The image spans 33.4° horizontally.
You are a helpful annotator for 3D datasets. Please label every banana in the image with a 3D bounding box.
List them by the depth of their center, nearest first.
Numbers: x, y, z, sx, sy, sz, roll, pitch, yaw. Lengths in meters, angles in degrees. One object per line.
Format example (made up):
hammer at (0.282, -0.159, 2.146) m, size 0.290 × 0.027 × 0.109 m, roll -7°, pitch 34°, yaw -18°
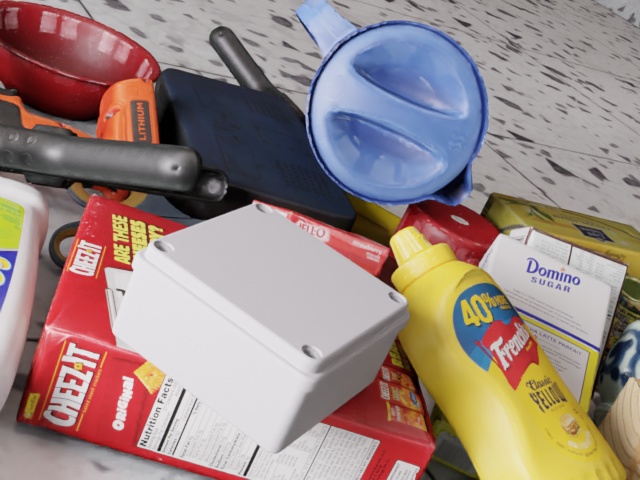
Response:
banana at (0.041, -0.017, 0.935) m, size 0.198 × 0.037 × 0.069 m, roll 30°, pitch 7°, yaw 9°

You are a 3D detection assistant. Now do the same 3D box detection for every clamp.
clamp at (-0.157, -0.049, 0.659) m, size 0.210 × 0.036 × 0.164 m, roll 8°, pitch -2°, yaw 8°
clamp at (-0.044, -0.122, 1.037) m, size 0.171 × 0.039 × 0.120 m, roll 53°, pitch -1°, yaw 22°

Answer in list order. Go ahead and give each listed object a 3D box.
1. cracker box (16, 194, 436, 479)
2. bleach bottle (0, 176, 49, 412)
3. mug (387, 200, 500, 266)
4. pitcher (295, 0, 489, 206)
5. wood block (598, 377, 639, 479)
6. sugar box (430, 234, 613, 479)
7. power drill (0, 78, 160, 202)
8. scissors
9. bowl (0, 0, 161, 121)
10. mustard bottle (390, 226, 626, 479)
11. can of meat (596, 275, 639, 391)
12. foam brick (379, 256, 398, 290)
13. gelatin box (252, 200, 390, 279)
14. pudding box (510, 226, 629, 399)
cracker box at (-0.051, 0.067, 0.621) m, size 0.213 × 0.072 × 0.164 m, roll 19°, pitch 23°, yaw -12°
bleach bottle at (-0.188, 0.051, 0.535) m, size 0.102 × 0.068 × 0.251 m, roll 14°, pitch 28°, yaw -23°
mug at (0.096, 0.023, 0.839) m, size 0.093 × 0.082 × 0.117 m, roll 14°, pitch 26°, yaw -24°
pitcher at (0.047, -0.116, 0.878) m, size 0.145 × 0.149 × 0.243 m, roll 4°, pitch 9°, yaw -2°
wood block at (0.281, 0.176, 0.687) m, size 0.206 × 0.091 × 0.090 m, roll 19°, pitch 24°, yaw -13°
sugar box at (0.136, 0.084, 0.719) m, size 0.093 × 0.048 × 0.176 m, roll 26°, pitch 46°, yaw 1°
power drill at (-0.212, -0.098, 0.766) m, size 0.187 × 0.057 × 0.184 m, roll 10°, pitch 54°, yaw -29°
scissors at (-0.089, -0.021, 0.735) m, size 0.201 × 0.016 × 0.096 m, roll -9°, pitch 73°, yaw -25°
bowl at (-0.223, -0.149, 0.926) m, size 0.162 × 0.055 × 0.162 m, roll 20°, pitch 24°, yaw -10°
mustard bottle at (0.097, 0.074, 0.625) m, size 0.096 × 0.058 × 0.192 m, roll -9°, pitch 62°, yaw -51°
can of meat at (0.265, 0.088, 0.863) m, size 0.102 × 0.084 × 0.057 m, roll 29°, pitch 23°, yaw 10°
foam brick at (0.046, 0.049, 0.775) m, size 0.078 × 0.053 × 0.051 m, roll 37°, pitch 26°, yaw 28°
gelatin box at (-0.005, 0.001, 0.703) m, size 0.073 × 0.030 × 0.089 m, roll 21°, pitch 0°, yaw -19°
pudding box at (0.177, 0.056, 0.817) m, size 0.090 × 0.113 × 0.039 m, roll 21°, pitch -8°, yaw -11°
